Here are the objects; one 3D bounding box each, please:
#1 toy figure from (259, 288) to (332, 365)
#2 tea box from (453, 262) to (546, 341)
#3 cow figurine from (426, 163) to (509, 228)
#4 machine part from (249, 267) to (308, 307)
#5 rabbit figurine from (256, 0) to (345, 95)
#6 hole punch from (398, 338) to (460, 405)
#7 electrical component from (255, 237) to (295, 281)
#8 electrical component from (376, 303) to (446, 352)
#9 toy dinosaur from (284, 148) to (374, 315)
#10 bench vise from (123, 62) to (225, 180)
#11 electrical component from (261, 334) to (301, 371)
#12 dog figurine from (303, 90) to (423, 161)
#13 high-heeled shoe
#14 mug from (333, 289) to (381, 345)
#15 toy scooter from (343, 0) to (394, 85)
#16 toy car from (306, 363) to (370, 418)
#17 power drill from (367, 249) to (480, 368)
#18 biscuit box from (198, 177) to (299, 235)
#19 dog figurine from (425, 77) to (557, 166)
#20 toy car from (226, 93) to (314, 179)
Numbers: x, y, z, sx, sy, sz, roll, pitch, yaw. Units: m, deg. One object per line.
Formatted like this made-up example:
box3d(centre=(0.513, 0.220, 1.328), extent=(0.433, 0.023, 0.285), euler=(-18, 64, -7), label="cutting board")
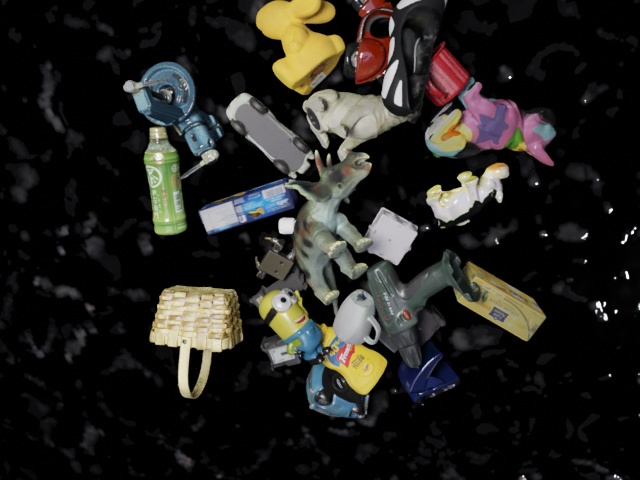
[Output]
box3d(centre=(-0.057, 0.185, 1.139), extent=(0.089, 0.082, 0.180), euler=(-35, 92, 16), label="toy figure")
box3d(centre=(0.367, 0.125, 1.114), extent=(0.170, 0.098, 0.068), euler=(29, 107, -2), label="tea box")
box3d(centre=(0.304, -0.085, 1.071), extent=(0.167, 0.068, 0.098), euler=(-23, 109, 16), label="cow figurine")
box3d(centre=(-0.086, 0.120, 1.195), extent=(0.139, 0.039, 0.084), euler=(-40, 91, 18), label="machine part")
box3d(centre=(-0.046, -0.381, 0.997), extent=(0.162, 0.122, 0.173), euler=(-45, 78, 25), label="rabbit figurine")
box3d(centre=(0.224, 0.279, 1.164), extent=(0.116, 0.142, 0.092), euler=(-28, 104, -1), label="hole punch")
box3d(centre=(-0.098, 0.042, 1.167), extent=(0.078, 0.045, 0.102), euler=(22, 109, -11), label="electrical component")
box3d(centre=(0.188, 0.180, 1.172), extent=(0.115, 0.058, 0.134), euler=(41, 106, -5), label="electrical component")
box3d(centre=(0.001, -0.002, 1.079), extent=(0.192, 0.131, 0.404), euler=(53, 150, 26), label="toy dinosaur")
box3d(centre=(-0.279, -0.241, 1.009), extent=(0.129, 0.240, 0.223), euler=(-17, 89, 15), label="bench vise")
box3d(centre=(-0.068, 0.243, 1.224), extent=(0.119, 0.048, 0.074), euler=(-23, 104, 12), label="electrical component")
box3d(centre=(0.083, -0.259, 1.044), extent=(0.190, 0.121, 0.172), euler=(-34, 71, -15), label="dog figurine")
box3d(centre=(0.174, -0.334, 0.911), extent=(0.086, 0.145, 0.248), euler=(16, 115, -30), label="high-heeled shoe")
box3d(centre=(0.084, 0.166, 1.140), extent=(0.110, 0.081, 0.107), euler=(43, 138, 33), label="mug")
box3d(centre=(0.118, -0.378, 1.001), extent=(0.135, 0.075, 0.183), euler=(9, 104, 1), label="toy scooter")
box3d(centre=(0.029, 0.351, 1.227), extent=(0.161, 0.109, 0.103), euler=(30, 131, -16), label="toy car")
box3d(centre=(0.210, 0.126, 1.071), extent=(0.207, 0.086, 0.232), euler=(-31, 88, 35), label="power drill")
box3d(centre=(-0.148, -0.072, 1.128), extent=(0.203, 0.063, 0.059), euler=(-17, 104, 10), label="biscuit box")
box3d(centre=(0.333, -0.194, 1.017), extent=(0.219, 0.108, 0.191), euler=(35, 106, -8), label="dog figurine")
box3d(centre=(-0.100, -0.210, 1.085), extent=(0.201, 0.056, 0.073), euler=(42, 101, -9), label="toy car")
